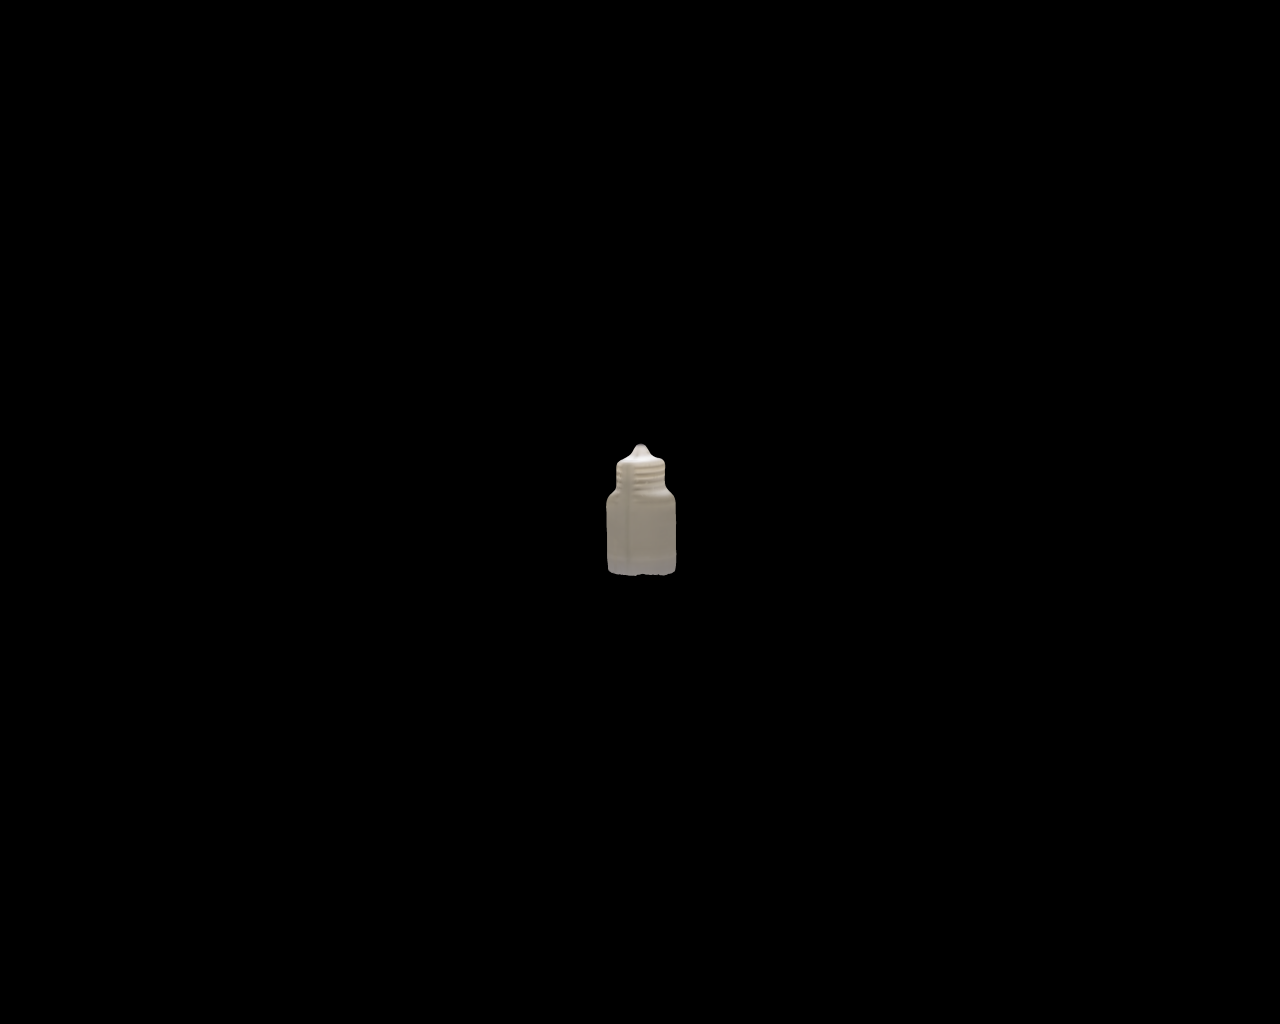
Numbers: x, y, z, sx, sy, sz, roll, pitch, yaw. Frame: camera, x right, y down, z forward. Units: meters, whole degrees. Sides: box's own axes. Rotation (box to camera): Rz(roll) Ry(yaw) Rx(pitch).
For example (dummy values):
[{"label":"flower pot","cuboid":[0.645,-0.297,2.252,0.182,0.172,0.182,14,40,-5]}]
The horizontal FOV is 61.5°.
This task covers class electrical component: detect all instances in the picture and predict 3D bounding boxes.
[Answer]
[{"label":"electrical component","cuboid":[0.001,-0.003,0.650,0.043,0.080,0.043,0,7,0]}]
